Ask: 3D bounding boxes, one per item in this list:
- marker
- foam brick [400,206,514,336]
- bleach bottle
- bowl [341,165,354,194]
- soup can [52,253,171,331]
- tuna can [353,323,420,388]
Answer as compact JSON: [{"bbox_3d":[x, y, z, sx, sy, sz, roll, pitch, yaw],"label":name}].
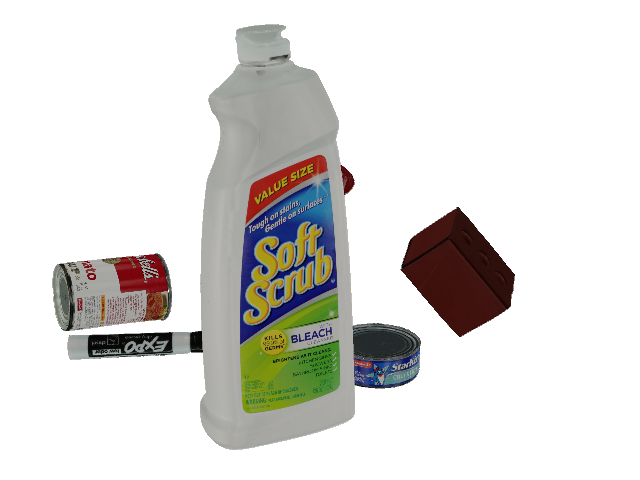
[{"bbox_3d":[-0.132,0.079,0.818,0.121,0.020,0.020,-2,0,-2],"label":"marker"},{"bbox_3d":[0.109,0.025,0.842,0.051,0.078,0.053,-34,15,28],"label":"foam brick"},{"bbox_3d":[-0.034,-0.003,0.652,0.102,0.251,0.068,-10,20,-18],"label":"bleach bottle"},{"bbox_3d":[-0.042,-0.056,1.305,0.162,0.055,0.162,5,26,-3],"label":"bowl"},{"bbox_3d":[-0.207,0.051,1.054,0.102,0.068,0.069,-5,2,-27],"label":"soup can"},{"bbox_3d":[0.056,0.114,1.055,0.086,0.034,0.086,0,18,0],"label":"tuna can"}]
